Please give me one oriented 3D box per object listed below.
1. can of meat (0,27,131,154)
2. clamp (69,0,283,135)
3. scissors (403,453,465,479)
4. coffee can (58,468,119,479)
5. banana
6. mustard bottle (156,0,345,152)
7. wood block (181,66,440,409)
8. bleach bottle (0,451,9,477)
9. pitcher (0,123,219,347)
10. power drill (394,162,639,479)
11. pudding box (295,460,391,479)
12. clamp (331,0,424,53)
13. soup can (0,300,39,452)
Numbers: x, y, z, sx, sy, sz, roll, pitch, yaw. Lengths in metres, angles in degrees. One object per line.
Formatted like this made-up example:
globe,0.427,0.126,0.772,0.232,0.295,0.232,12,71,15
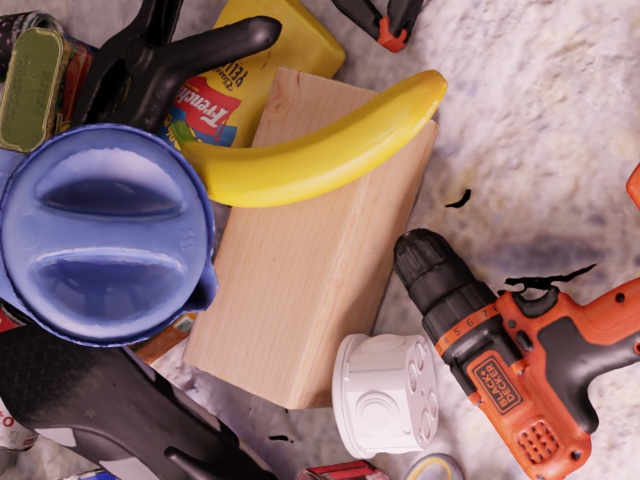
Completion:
can of meat,-0.201,-0.109,0.838,0.058,0.083,0.102,12,89,28
clamp,-0.121,-0.141,0.772,0.210,0.036,0.164,-40,53,29
scissors,0.074,0.240,0.690,0.096,0.016,0.202,11,91,27
coffee can,-0.164,0.245,0.764,0.103,0.102,0.140,-27,72,22
banana,-0.015,-0.057,0.659,0.198,0.037,0.069,-7,81,26
mustard bottle,-0.075,-0.096,0.785,0.192,0.058,0.096,-47,66,15
wood block,-0.005,0.001,0.719,0.091,0.090,0.206,19,92,28
bleach bottle,-0.367,0.149,0.906,0.251,0.068,0.102,10,89,26
pitcher,-0.183,-0.010,0.730,0.243,0.144,0.149,1,108,63
power drill,0.153,0.029,0.653,0.188,0.057,0.184,-40,71,21
pudding box,-0.005,0.199,0.694,0.039,0.089,0.113,37,102,28
clamp,0.044,-0.221,0.750,0.120,0.039,0.171,-25,79,29
soup can,-0.237,0.106,0.839,0.069,0.068,0.102,29,98,27
